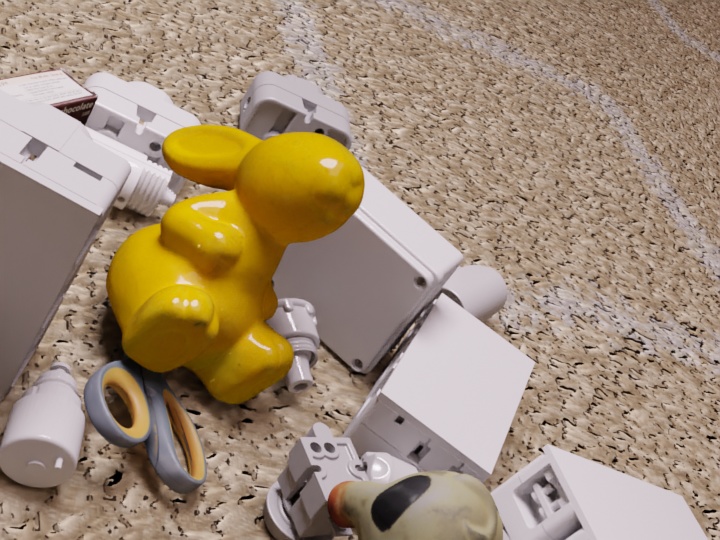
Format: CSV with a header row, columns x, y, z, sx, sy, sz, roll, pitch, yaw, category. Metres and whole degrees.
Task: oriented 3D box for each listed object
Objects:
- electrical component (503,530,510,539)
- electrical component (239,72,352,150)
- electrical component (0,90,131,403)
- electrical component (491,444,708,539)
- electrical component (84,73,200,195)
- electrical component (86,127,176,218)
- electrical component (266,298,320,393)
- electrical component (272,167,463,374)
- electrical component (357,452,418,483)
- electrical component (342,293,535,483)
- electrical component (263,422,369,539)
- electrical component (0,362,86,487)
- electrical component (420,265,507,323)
x,y,z,sx,sy,sz,roll,pitch,yaw,category
0.058,0.181,0.652,0.057,0.058,0.078,-7,54,-46,electrical component
-0.058,-0.133,0.960,0.095,0.053,0.059,22,34,-22,electrical component
-0.196,-0.014,0.576,0.089,0.150,0.061,29,33,-11,electrical component
0.173,0.194,0.710,0.186,0.060,0.105,26,30,-43,electrical component
-0.171,-0.104,0.812,0.095,0.053,0.059,25,33,-18,electrical component
-0.171,-0.067,0.773,0.081,0.043,0.043,25,33,-17,electrical component
-0.048,0.054,0.733,0.048,0.048,0.062,10,47,-36,electrical component
0.000,0.000,0.785,0.109,0.108,0.056,42,34,9,electrical component
0.025,0.144,0.683,0.062,0.043,0.043,27,32,-16,electrical component
0.057,0.095,0.762,0.089,0.061,0.150,37,31,1,electrical component
-0.026,0.134,0.635,0.048,0.055,0.066,8,41,-38,electrical component
-0.169,0.081,0.582,0.040,0.040,0.078,23,34,-20,electrical component
0.075,0.014,0.903,0.079,0.044,0.077,46,33,16,electrical component
